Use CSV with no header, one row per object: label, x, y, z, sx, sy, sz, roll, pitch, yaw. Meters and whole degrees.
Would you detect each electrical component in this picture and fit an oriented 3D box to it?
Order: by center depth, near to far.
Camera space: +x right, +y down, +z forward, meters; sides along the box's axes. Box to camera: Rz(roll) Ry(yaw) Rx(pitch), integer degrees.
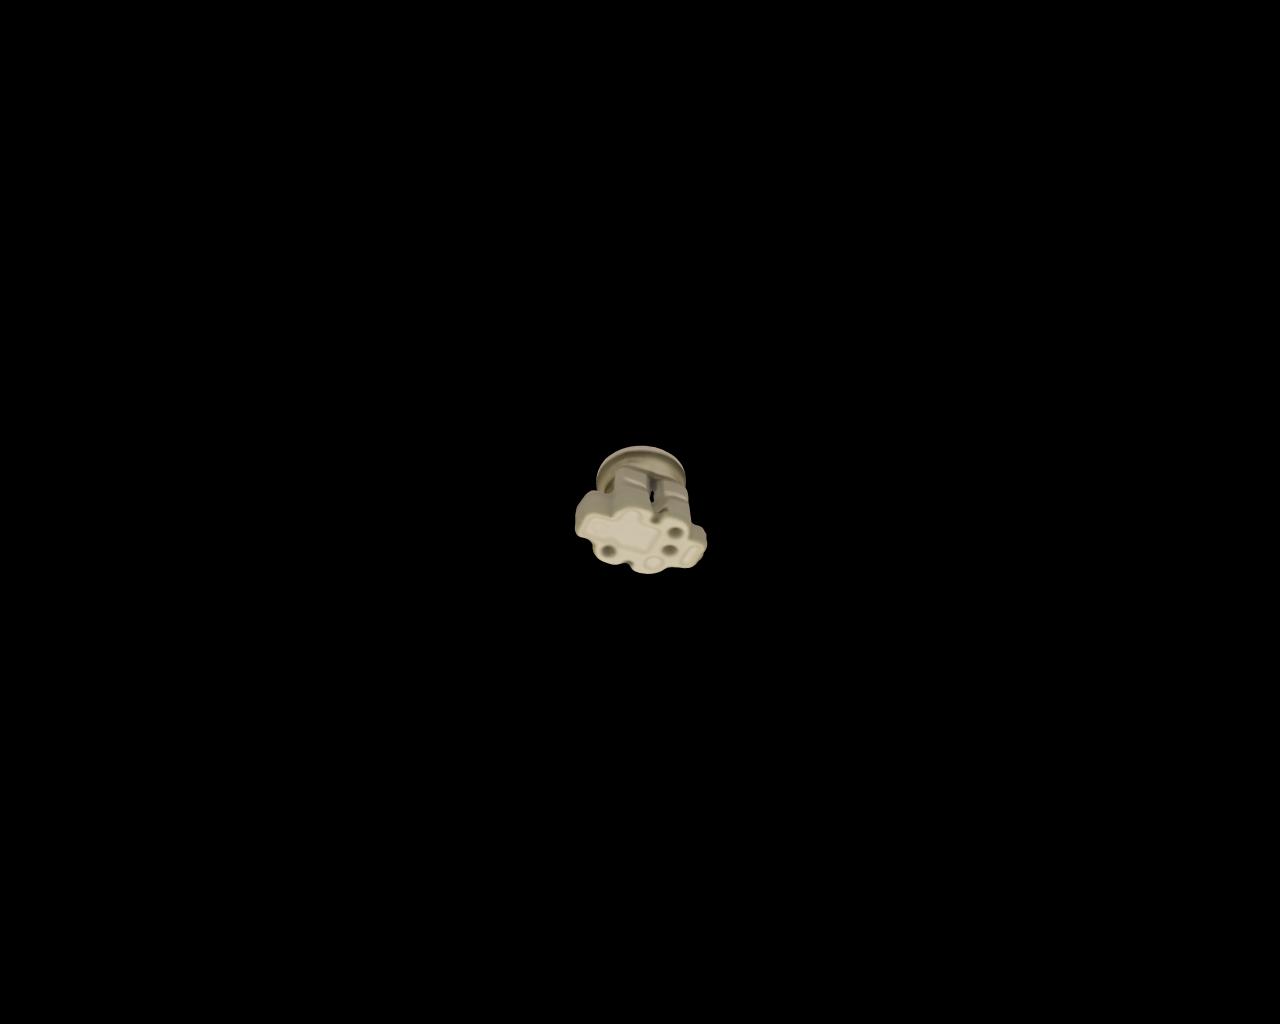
electrical component,0.001,-0.003,0.650,0.078,0.057,0.058,17,-48,-16
